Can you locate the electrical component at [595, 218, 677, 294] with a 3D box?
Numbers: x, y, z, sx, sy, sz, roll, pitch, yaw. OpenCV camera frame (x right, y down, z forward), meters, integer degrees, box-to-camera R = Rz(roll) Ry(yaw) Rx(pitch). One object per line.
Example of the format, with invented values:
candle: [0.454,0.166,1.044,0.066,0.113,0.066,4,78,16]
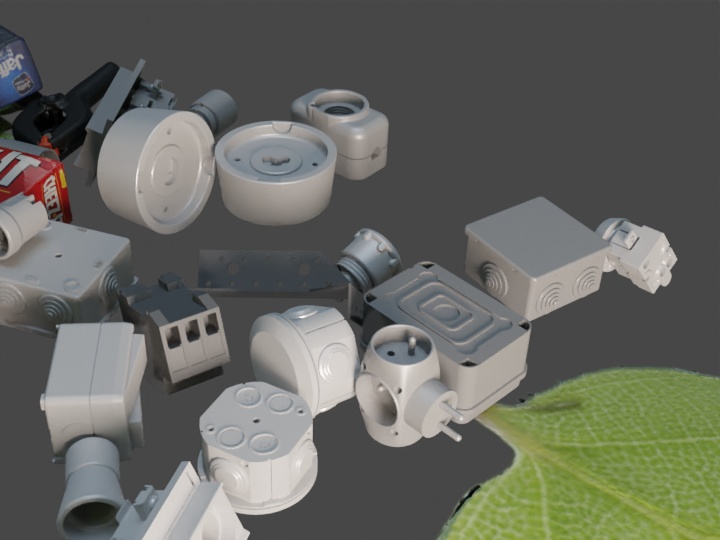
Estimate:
electrical component: [0.228,-0.015,0.904,0.055,0.066,0.048,29,79,42]

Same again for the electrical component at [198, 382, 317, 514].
electrical component: [-0.068,0.117,0.713,0.080,0.051,0.080,2,37,-1]

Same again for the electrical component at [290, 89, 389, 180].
electrical component: [-0.021,-0.136,1.045,0.095,0.059,0.054,28,44,30]

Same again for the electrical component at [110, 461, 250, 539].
electrical component: [-0.121,0.181,0.614,0.063,0.078,0.121,-7,32,25]

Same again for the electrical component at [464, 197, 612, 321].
electrical component: [0.145,-0.009,0.895,0.100,0.048,0.100,-21,43,-28]

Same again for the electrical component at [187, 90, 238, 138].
electrical component: [-0.155,-0.149,1.070,0.040,0.040,0.078,20,40,21]

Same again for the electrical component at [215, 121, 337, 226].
electrical component: [-0.075,-0.082,0.968,0.108,0.060,0.108,2,37,-1]

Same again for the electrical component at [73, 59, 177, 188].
electrical component: [-0.221,-0.137,1.029,0.063,0.078,0.121,22,36,-11]

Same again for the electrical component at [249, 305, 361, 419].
electrical component: [-0.040,0.065,0.763,0.051,0.080,0.080,-19,42,-33]

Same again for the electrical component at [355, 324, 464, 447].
electrical component: [0.039,0.089,0.736,0.079,0.077,0.044,32,46,33]

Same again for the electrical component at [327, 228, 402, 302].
electrical component: [0.000,0.000,0.882,0.062,0.048,0.048,-43,53,-17]

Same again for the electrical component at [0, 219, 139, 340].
electrical component: [-0.236,0.007,0.853,0.100,0.048,0.099,13,38,14]

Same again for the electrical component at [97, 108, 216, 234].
electrical component: [-0.182,-0.090,0.940,0.060,0.108,0.108,16,39,27]

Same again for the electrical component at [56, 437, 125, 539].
electrical component: [-0.171,0.139,0.689,0.044,0.044,0.065,-6,33,-11]

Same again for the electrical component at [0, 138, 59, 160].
electrical component: [-0.324,-0.099,0.992,0.081,0.043,0.043,14,39,15]

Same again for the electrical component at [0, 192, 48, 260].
electrical component: [-0.270,-0.035,0.832,0.040,0.040,0.046,18,35,19]

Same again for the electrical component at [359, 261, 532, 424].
electrical component: [0.062,0.053,0.801,0.078,0.057,0.113,-29,47,-35]

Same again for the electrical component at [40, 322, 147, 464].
electrical component: [-0.181,0.080,0.748,0.061,0.061,0.096,-1,37,-5]
